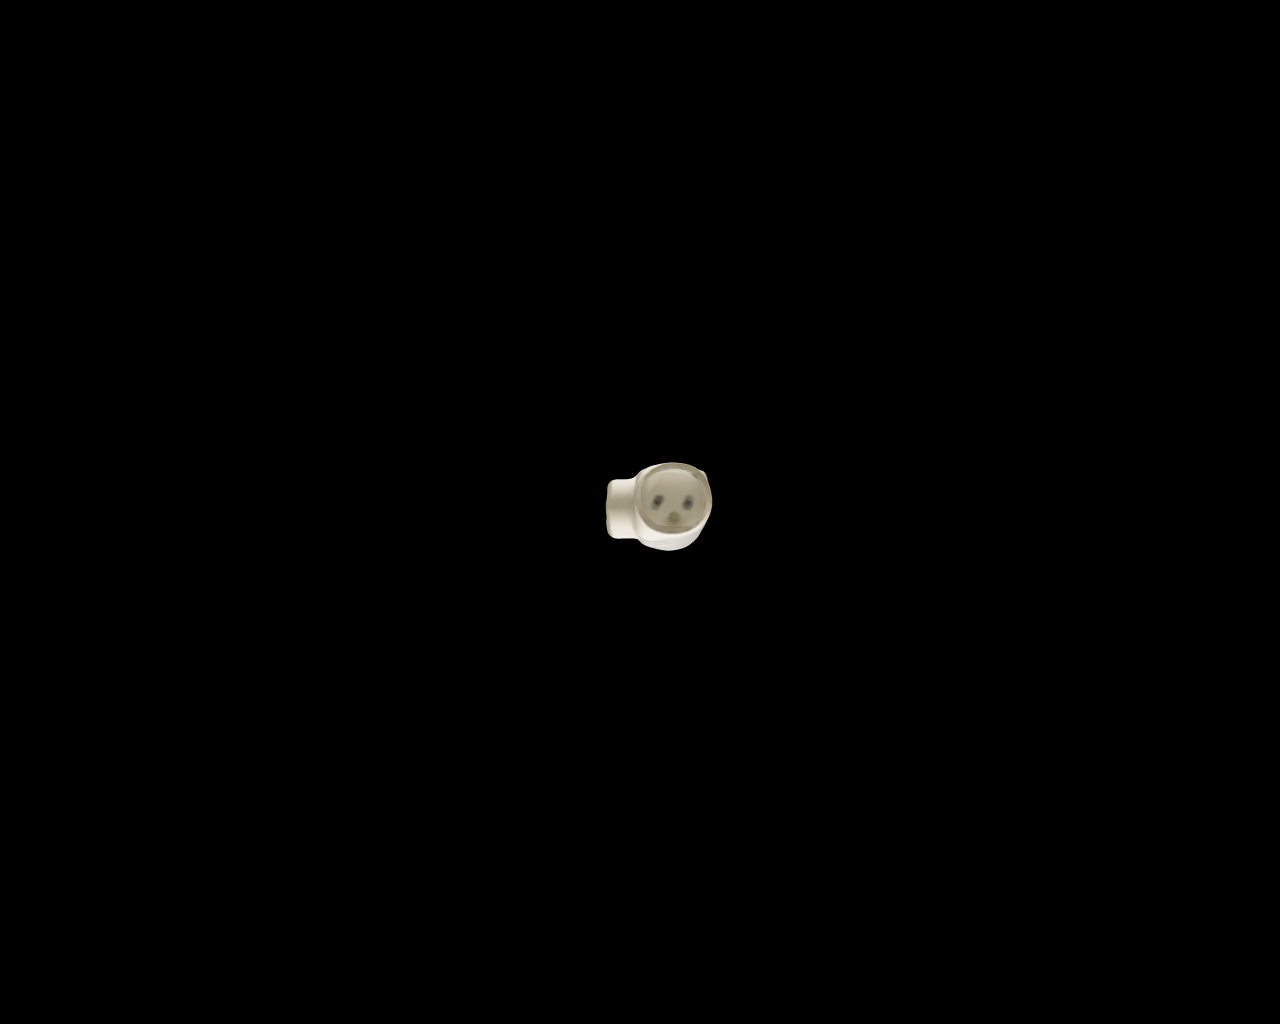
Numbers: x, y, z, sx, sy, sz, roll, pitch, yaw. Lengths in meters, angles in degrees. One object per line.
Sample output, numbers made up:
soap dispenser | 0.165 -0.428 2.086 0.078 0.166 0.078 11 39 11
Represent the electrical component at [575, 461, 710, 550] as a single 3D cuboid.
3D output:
electrical component | 0.001 -0.003 0.650 0.079 0.043 0.077 0 -9 0
